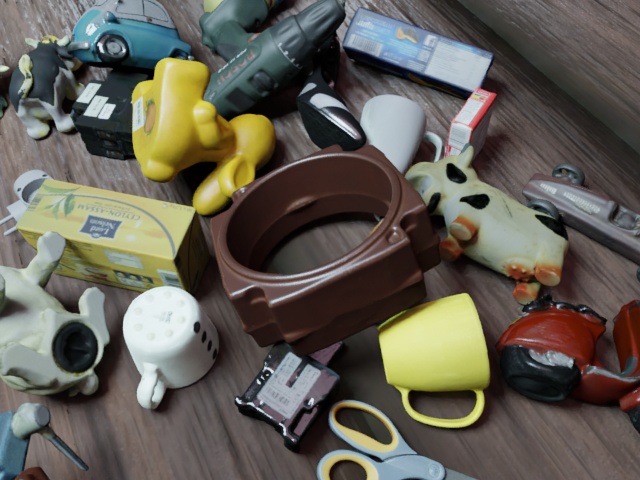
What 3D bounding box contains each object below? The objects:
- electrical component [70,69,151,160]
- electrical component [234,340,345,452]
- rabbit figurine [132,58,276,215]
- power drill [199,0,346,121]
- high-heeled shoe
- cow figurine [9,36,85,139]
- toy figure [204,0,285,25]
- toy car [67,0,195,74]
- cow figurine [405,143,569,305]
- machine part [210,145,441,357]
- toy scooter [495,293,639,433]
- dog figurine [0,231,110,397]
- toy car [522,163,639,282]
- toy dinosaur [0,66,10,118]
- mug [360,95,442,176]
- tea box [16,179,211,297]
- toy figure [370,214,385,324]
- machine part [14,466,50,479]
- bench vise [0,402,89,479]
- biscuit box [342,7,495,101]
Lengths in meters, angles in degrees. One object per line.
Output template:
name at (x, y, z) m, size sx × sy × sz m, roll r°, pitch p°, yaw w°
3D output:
electrical component at (-0.254, -0.165, 0.709) m, size 0.134 × 0.058 × 0.115 m, roll 12°, pitch 54°, yaw 8°
electrical component at (-0.017, 0.132, 0.516) m, size 0.075 × 0.047 × 0.119 m, roll 33°, pitch 63°, yaw 19°
rabbit figurine at (-0.122, -0.118, 0.635) m, size 0.173 × 0.122 × 0.162 m, roll 2°, pitch 71°, yaw -43°
power drill at (-0.082, -0.271, 0.727) m, size 0.232 × 0.086 × 0.207 m, roll -39°, pitch 52°, yaw 16°
high-heeled shoe at (0.025, -0.205, 0.710) m, size 0.145 × 0.086 × 0.249 m, roll -39°, pitch 49°, yaw -9°
cow figurine at (-0.371, -0.227, 0.727) m, size 0.068 × 0.098 × 0.167 m, roll -9°, pitch 57°, yaw 1°
toy figure at (-0.106, -0.395, 0.853) m, size 0.089 × 0.082 × 0.180 m, roll 18°, pitch 63°, yaw 35°
toy car at (-0.253, -0.280, 0.726) m, size 0.161 × 0.102 × 0.109 m, roll -4°, pitch 15°, yaw -32°
cow figurine at (0.182, -0.030, 0.602) m, size 0.195 × 0.085 × 0.127 m, roll 30°, pitch 54°, yaw 12°
machine part at (-0.001, -0.002, 0.536) m, size 0.201 × 0.087 × 0.201 m, roll -24°, pitch 39°, yaw -3°
toy scooter at (0.268, 0.103, 0.522) m, size 0.184 × 0.075 × 0.135 m, roll 20°, pitch 58°, yaw 9°
dog figurine at (-0.320, 0.092, 0.531) m, size 0.191 × 0.121 × 0.172 m, roll -18°, pitch 93°, yaw 28°
toy car at (0.336, -0.023, 0.622) m, size 0.202 × 0.053 × 0.089 m, roll 36°, pitch 66°, yaw 20°
toy dinosaur at (-0.579, -0.162, 0.677) m, size 0.405 × 0.131 × 0.192 m, roll -39°, pitch 64°, yaw -16°
mug at (0.093, -0.108, 0.667) m, size 0.109 × 0.081 × 0.107 m, roll 21°, pitch 68°, yaw -5°
tea box at (-0.213, 0.002, 0.573) m, size 0.170 × 0.098 × 0.068 m, roll 13°, pitch 57°, yaw 6°
toy figure at (0.081, 0.018, 0.591) m, size 0.064 × 0.058 × 0.154 m, roll 35°, pitch 52°, yaw -24°
machine part at (-0.238, 0.244, 0.369) m, size 0.056 × 0.179 × 0.179 m, roll 36°, pitch 63°, yaw 25°
bench vise at (-0.319, 0.201, 0.412) m, size 0.241 × 0.128 × 0.224 m, roll -24°, pitch 38°, yaw 5°
biscuit box at (0.135, -0.258, 0.753) m, size 0.203 × 0.063 × 0.059 m, roll 24°, pitch 98°, yaw 10°
